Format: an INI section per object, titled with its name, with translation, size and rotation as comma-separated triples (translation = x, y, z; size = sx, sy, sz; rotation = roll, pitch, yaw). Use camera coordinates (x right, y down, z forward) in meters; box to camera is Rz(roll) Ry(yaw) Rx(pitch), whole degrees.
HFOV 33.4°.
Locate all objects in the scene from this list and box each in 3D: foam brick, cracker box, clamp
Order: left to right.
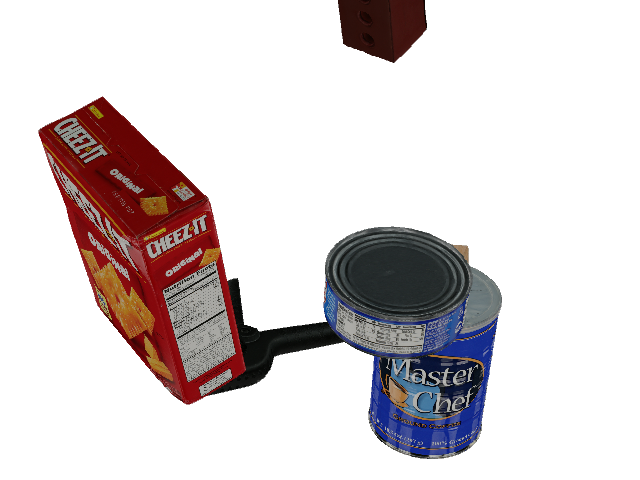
[cracker box]
translation = -0.147, 0.014, 0.888
size = 0.072, 0.214, 0.164
rotation = -32, 51, -22
[clamp]
translation = -0.071, 0.111, 1.139
size = 0.165, 0.036, 0.209
rotation = 15, 29, 18
[foam brick]
translation = 0.049, -0.191, 0.848
size = 0.053, 0.051, 0.078
rotation = 25, -31, 26

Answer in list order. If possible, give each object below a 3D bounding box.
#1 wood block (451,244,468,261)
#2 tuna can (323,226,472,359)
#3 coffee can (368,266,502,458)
[wood block]
translation = 0.167, 0.080, 1.628
size = 0.091, 0.090, 0.206
rotation = 5, 21, 14
[tuna can]
translation = 0.044, 0.030, 0.626
size = 0.086, 0.034, 0.086
rotation = 2, 37, -2
[coffee can]
translation = 0.096, 0.101, 0.921
size = 0.103, 0.140, 0.103
rotation = 2, 32, -1
